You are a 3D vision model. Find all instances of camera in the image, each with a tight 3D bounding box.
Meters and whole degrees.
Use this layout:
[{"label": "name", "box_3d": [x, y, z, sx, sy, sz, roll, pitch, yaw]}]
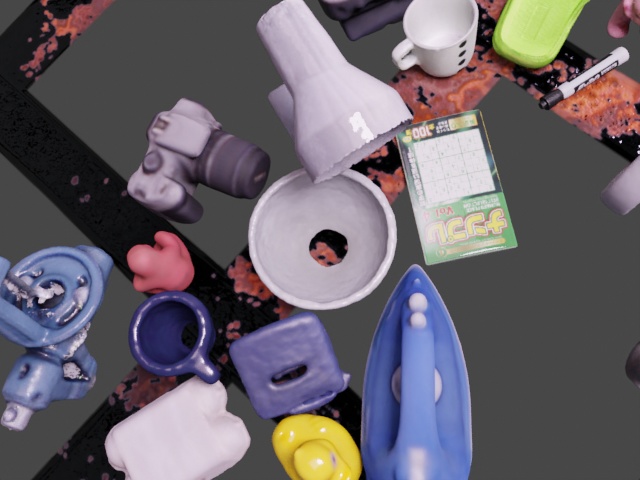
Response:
[{"label": "camera", "box_3d": [-0.140, -0.088, 0.689, 0.136, 0.101, 0.143, 22, 80, 12]}]

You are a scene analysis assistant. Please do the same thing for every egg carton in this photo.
[{"label": "egg carton", "box_3d": [-0.157, 0.224, 0.632, 0.150, 0.069, 0.107, -33, 75, -1]}]

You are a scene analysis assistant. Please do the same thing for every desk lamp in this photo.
[{"label": "desk lamp", "box_3d": [0.005, -0.147, 0.625, 0.118, 0.214, 0.203, -32, 74, -1]}]

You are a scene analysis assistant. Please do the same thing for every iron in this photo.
[{"label": "iron", "box_3d": [0.097, 0.140, 0.581, 0.118, 0.141, 0.258, -1, 76, 8]}]

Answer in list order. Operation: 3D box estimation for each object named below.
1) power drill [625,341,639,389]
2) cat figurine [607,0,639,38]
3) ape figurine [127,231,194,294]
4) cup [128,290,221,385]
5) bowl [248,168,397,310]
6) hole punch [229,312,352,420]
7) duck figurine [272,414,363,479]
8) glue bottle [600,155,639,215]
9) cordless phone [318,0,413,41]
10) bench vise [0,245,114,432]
[{"label": "power drill", "box_3d": [0.365, 0.119, 0.515, 0.229, 0.208, 0.076, 41, 85, 15]}, {"label": "cat figurine", "box_3d": [0.385, -0.292, 0.659, 0.067, 0.118, 0.128, 8, 78, 10]}, {"label": "ape figurine", "box_3d": [-0.193, 0.028, 0.673, 0.076, 0.092, 0.078, 41, 85, 15]}, {"label": "cup", "box_3d": [-0.144, 0.116, 0.643, 0.117, 0.095, 0.092, 41, 85, 15]}, {"label": "bowl", "box_3d": [0.006, 0.002, 0.661, 0.167, 0.075, 0.167, -2, 76, 7]}, {"label": "hole punch", "box_3d": [-0.031, 0.138, 0.625, 0.108, 0.091, 0.101, -23, 75, 2]}, {"label": "duck figurine", "box_3d": [-0.007, 0.228, 0.603, 0.104, 0.086, 0.077, 29, 82, 13]}, {"label": "glue bottle", "box_3d": [0.347, -0.082, 0.585, 0.037, 0.173, 0.078, 42, 85, 15]}, {"label": "cordless phone", "box_3d": [0.062, -0.339, 0.678, 0.147, 0.185, 0.094, -28, 74, 1]}, {"label": "bench vise", "box_3d": [-0.297, 0.092, 0.605, 0.121, 0.220, 0.207, -8, 75, 6]}]
